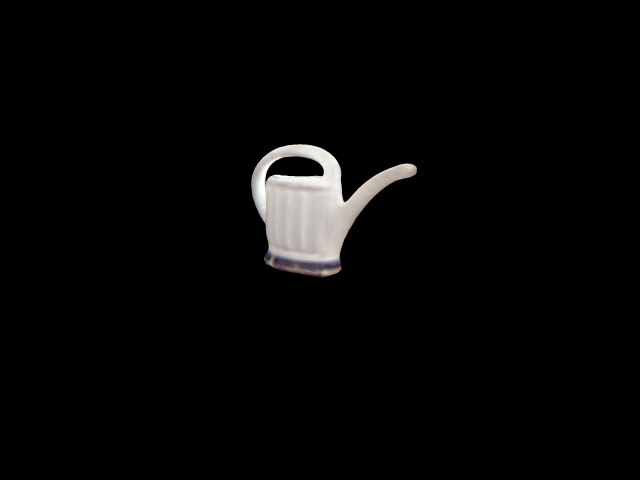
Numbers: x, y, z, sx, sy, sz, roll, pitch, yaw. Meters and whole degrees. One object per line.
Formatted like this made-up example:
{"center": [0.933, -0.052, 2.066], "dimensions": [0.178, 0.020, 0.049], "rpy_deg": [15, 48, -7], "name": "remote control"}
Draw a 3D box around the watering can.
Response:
{"center": [0.003, -0.043, 0.850], "dimensions": [0.349, 0.222, 0.105], "rpy_deg": [12, 16, 42], "name": "watering can"}
